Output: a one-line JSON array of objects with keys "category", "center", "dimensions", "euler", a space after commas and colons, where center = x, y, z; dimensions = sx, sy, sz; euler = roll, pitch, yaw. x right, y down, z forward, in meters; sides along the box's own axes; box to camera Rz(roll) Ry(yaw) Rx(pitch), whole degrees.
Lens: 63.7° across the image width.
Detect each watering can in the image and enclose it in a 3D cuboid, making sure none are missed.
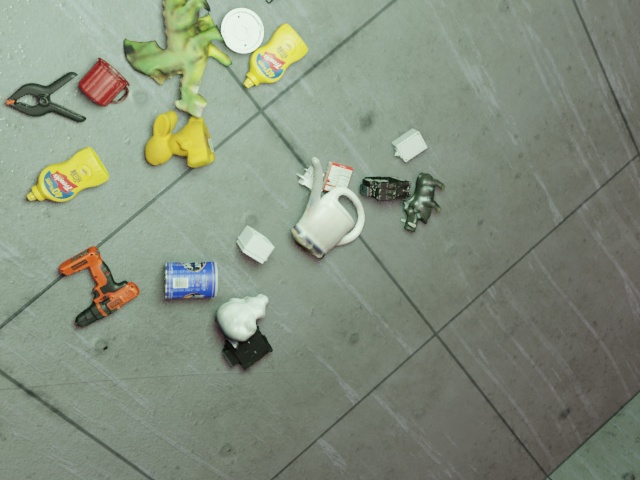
[{"category": "watering can", "center": [0.005, -0.075, 1.488], "dimensions": [0.225, 0.105, 0.342], "euler": [-46, 135, -2]}]

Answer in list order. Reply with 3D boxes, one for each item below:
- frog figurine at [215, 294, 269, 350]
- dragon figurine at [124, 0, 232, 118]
[{"category": "frog figurine", "center": [-0.221, 0.218, 1.505], "dimensions": [0.160, 0.140, 0.120], "euler": [-39, 131, -2]}, {"category": "dragon figurine", "center": [-0.368, -0.498, 1.264], "dimensions": [0.243, 0.123, 0.407], "euler": [-27, 101, -1]}]
